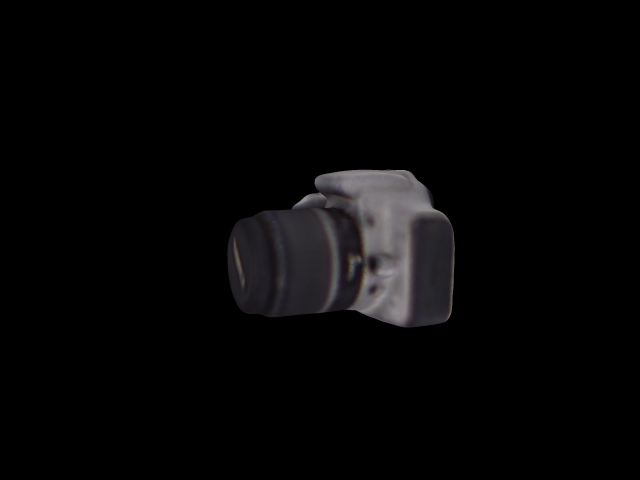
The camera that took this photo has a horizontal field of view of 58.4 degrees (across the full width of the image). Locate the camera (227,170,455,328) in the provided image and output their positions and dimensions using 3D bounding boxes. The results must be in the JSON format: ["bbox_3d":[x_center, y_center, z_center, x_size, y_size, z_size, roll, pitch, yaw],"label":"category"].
[{"bbox_3d":[0.004,0.001,0.400,0.137,0.101,0.142,-3,7,-26],"label":"camera"}]
